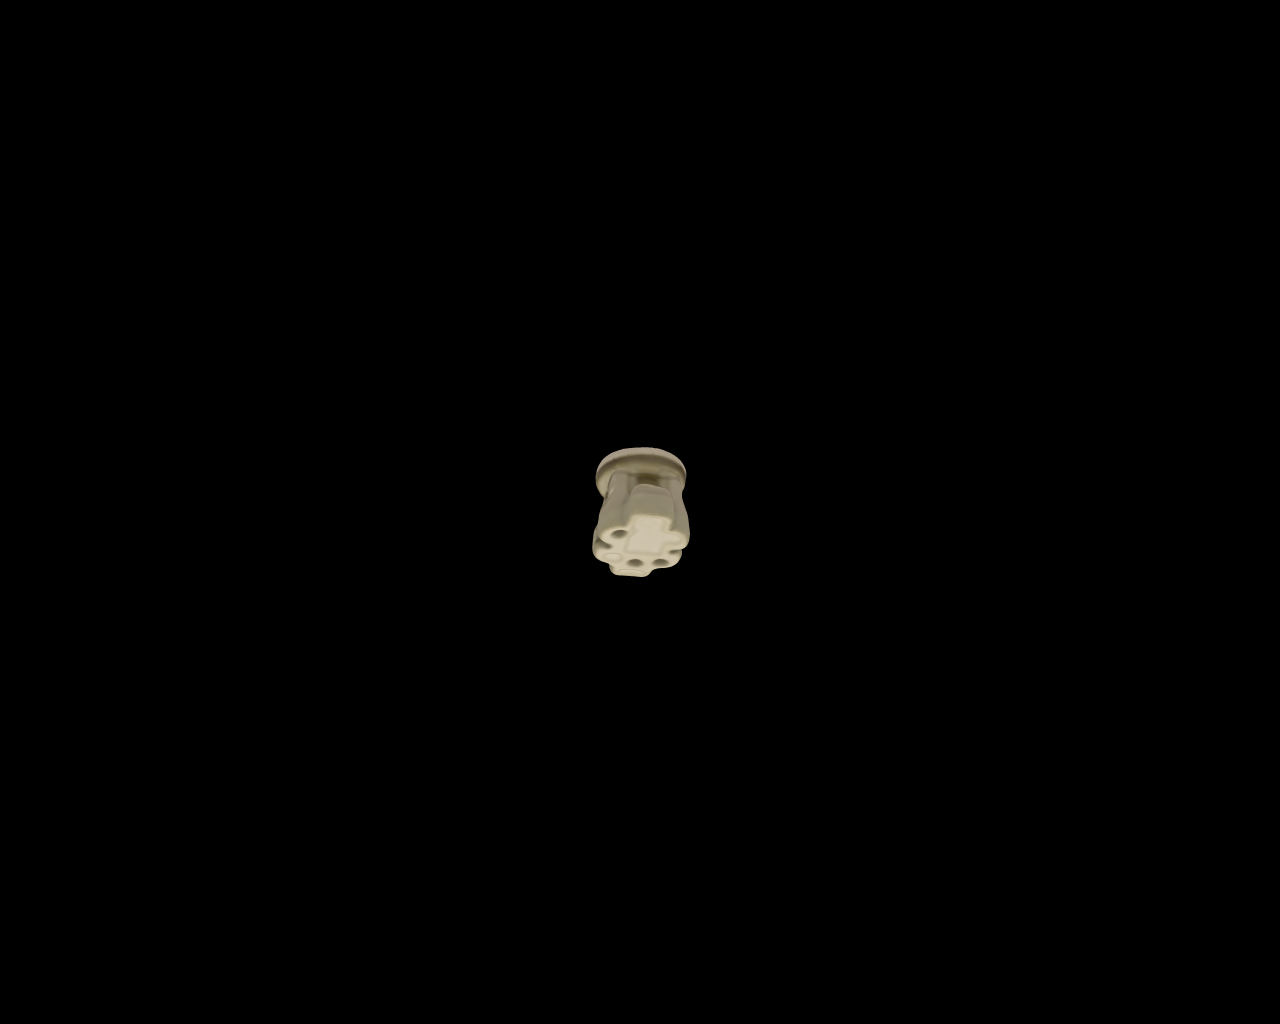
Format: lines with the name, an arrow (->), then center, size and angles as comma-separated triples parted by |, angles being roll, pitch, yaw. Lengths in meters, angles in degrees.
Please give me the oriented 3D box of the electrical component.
electrical component -> 0.001, -0.003, 0.650 | 0.058, 0.057, 0.078 | 6, -32, -9
